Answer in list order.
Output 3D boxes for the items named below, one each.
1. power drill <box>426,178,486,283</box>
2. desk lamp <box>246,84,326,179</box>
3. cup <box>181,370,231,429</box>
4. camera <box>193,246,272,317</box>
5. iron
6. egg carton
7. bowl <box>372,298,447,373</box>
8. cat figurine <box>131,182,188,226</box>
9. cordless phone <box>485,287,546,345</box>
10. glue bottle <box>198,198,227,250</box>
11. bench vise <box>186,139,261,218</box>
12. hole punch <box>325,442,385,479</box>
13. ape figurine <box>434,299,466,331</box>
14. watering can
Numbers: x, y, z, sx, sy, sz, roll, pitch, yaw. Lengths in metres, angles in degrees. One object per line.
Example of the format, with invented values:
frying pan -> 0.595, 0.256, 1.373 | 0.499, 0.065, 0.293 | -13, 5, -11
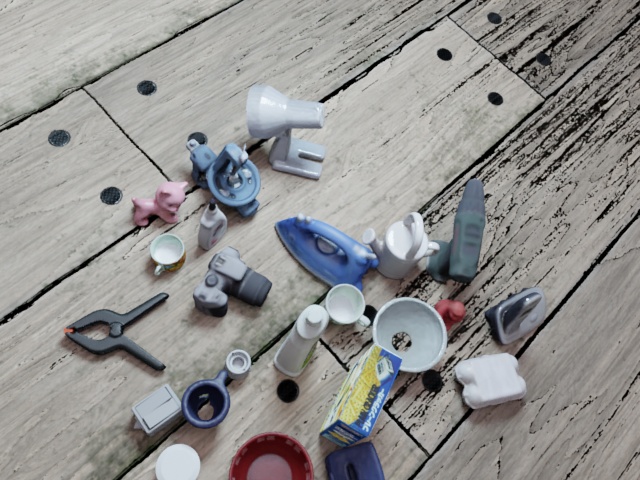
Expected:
power drill -> 0.311, 0.002, 1.301 | 0.075, 0.208, 0.229 | 11, 64, -5
desk lamp -> -0.074, -0.260, 1.347 | 0.203, 0.213, 0.118 | 13, 64, -4
cup -> -0.216, 0.314, 1.121 | 0.091, 0.095, 0.118 | 27, 64, 3
camera -> -0.180, 0.098, 1.224 | 0.137, 0.101, 0.143 | 27, 64, 2
iron -> 0.012, 0.005, 1.281 | 0.258, 0.141, 0.119 | 32, 64, 5
egg carton -> 0.371, 0.305, 1.249 | 0.150, 0.069, 0.107 | -9, 67, -14
bowl -> 0.188, 0.215, 1.254 | 0.167, 0.074, 0.167 | 4, 65, -9
cat figurine -> -0.353, -0.088, 1.269 | 0.128, 0.117, 0.067 | -8, 67, -14
cordless phone -> 0.463, 0.151, 1.274 | 0.148, 0.185, 0.094 | -28, 73, -21
glue bottle -> -0.233, -0.043, 1.239 | 0.037, 0.173, 0.078 | 31, 64, 5
bench vise -> -0.222, -0.156, 1.268 | 0.207, 0.219, 0.121 | 24, 63, 1
hole punch -> 0.068, 0.457, 1.110 | 0.101, 0.091, 0.108 | -12, 68, -15
ape figurine -> 0.295, 0.164, 1.288 | 0.078, 0.092, 0.076 | 0, 65, -10
watering can -> 0.183, 0.009, 1.282 | 0.173, 0.194, 0.101 | -14, 69, -16
